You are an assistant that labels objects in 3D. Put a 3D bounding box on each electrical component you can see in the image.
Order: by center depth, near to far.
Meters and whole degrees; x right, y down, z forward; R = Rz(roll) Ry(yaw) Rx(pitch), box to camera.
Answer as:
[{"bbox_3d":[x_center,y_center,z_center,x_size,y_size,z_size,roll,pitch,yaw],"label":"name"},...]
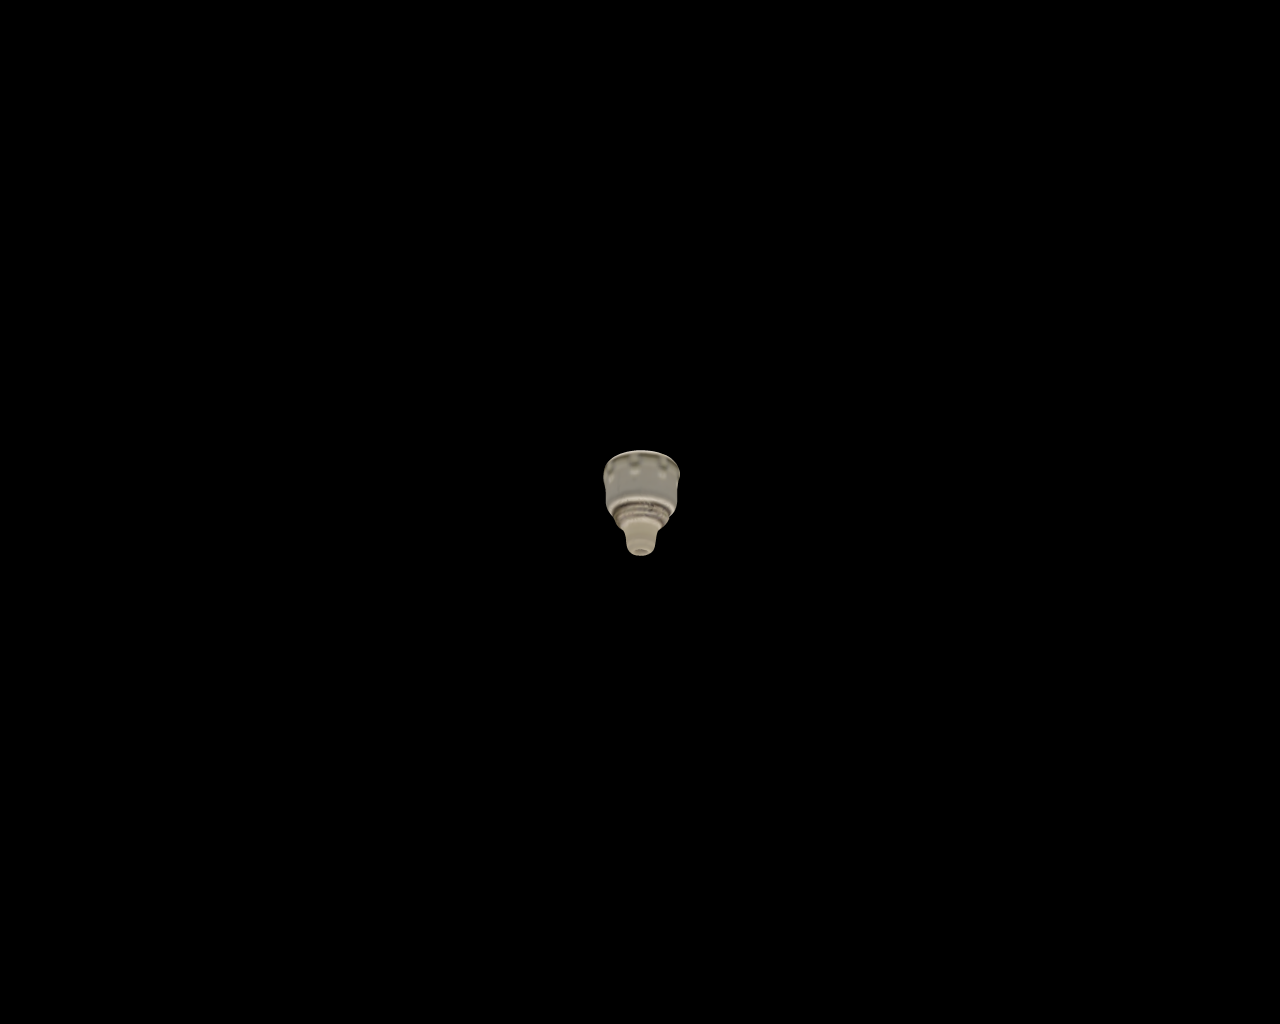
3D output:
[{"bbox_3d":[0.001,-0.003,0.650,0.048,0.062,0.048,0,-26,0],"label":"electrical component"}]
